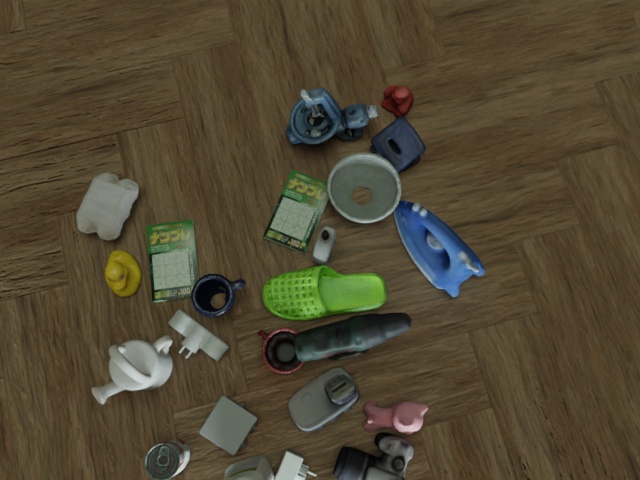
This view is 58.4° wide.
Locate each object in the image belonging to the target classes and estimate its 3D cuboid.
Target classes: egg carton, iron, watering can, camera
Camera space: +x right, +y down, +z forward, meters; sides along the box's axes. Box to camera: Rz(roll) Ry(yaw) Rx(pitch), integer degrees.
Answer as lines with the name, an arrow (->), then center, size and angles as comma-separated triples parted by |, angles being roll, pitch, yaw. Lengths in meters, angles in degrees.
egg carton -> -0.478, -0.076, 1.291 | 0.107, 0.069, 0.150 | 18, 77, 4
iron -> 0.251, -0.007, 1.249 | 0.119, 0.141, 0.258 | -38, 80, -9
watering can -> -0.372, 0.258, 1.147 | 0.101, 0.194, 0.173 | 25, 77, 6
camera -> 0.105, 0.455, 1.154 | 0.136, 0.101, 0.143 | 21, 77, 4

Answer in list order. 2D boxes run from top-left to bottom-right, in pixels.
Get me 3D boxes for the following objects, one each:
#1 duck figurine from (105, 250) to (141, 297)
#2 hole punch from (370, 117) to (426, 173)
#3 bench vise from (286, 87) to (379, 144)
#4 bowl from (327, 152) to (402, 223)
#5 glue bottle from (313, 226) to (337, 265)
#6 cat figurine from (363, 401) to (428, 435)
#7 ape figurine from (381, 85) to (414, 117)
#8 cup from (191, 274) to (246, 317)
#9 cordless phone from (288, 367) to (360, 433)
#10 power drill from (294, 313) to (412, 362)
duck figurine -> -0.439, 0.068, 1.248 | 0.077, 0.086, 0.104 | -14, 77, -4
hole punch -> 0.178, -0.212, 1.324 | 0.101, 0.091, 0.108 | -32, 79, -8
bench vise -> 0.022, -0.295, 1.275 | 0.207, 0.220, 0.121 | -26, 78, -7
bowl -> 0.099, -0.110, 1.306 | 0.167, 0.075, 0.167 | 0, 76, -1
glue bottle -> 0.011, 0.004, 1.226 | 0.037, 0.173, 0.078 | 20, 77, 5
cat figurine -> 0.155, 0.363, 1.169 | 0.128, 0.118, 0.067 | -2, 76, -1
ape figurine -> 0.189, -0.337, 1.354 | 0.076, 0.092, 0.078 | -13, 77, -4
cup -> -0.212, 0.119, 1.235 | 0.118, 0.095, 0.091 | -25, 78, -7
cordless phone -> 0.010, 0.321, 1.142 | 0.148, 0.185, 0.094 | -35, 79, -9
power drill -> 0.062, 0.196, 1.162 | 0.229, 0.208, 0.075 | -14, 77, -4
